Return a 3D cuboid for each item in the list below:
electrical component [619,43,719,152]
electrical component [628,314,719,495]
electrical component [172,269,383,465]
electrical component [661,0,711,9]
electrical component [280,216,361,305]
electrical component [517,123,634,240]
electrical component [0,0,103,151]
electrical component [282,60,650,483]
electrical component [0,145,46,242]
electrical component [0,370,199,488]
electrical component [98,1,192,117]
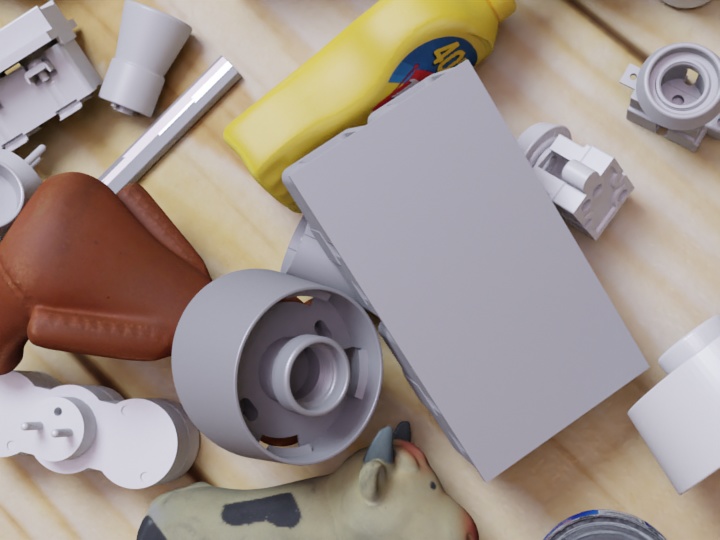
[{"bbox_3d":[0.176,-0.096,0.590,0.066,0.055,0.048,30,90,13],"label":"electrical component"},{"bbox_3d":[0.187,0.058,0.547,0.108,0.108,0.060,-38,72,5],"label":"electrical component"},{"bbox_3d":[-0.040,0.050,0.552,0.064,0.099,0.099,5,83,53],"label":"electrical component"},{"bbox_3d":[0.184,-0.174,0.598,0.045,0.055,0.045,-1,83,12],"label":"electrical component"},{"bbox_3d":[0.000,0.000,0.612,0.081,0.043,0.043,23,88,-12],"label":"electrical component"},{"bbox_3d":[0.114,-0.051,0.597,0.055,0.066,0.048,37,92,33],"label":"electrical component"},{"bbox_3d":[-0.227,-0.107,0.669,0.121,0.078,0.063,-30,108,7],"label":"electrical component"},{"bbox_3d":[0.053,0.000,0.567,0.105,0.060,0.186,-34,101,-7],"label":"electrical component"},{"bbox_3d":[-0.217,-0.045,0.641,0.044,0.077,0.079,42,61,-9],"label":"electrical component"},{"bbox_3d":[-0.171,0.093,0.632,0.138,0.074,0.052,10,86,13],"label":"electrical component"},{"bbox_3d":[-0.136,-0.128,0.668,0.044,0.044,0.065,22,93,13],"label":"electrical component"}]
